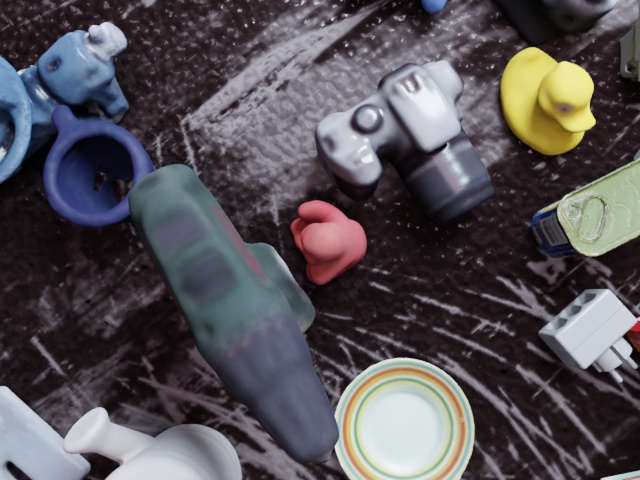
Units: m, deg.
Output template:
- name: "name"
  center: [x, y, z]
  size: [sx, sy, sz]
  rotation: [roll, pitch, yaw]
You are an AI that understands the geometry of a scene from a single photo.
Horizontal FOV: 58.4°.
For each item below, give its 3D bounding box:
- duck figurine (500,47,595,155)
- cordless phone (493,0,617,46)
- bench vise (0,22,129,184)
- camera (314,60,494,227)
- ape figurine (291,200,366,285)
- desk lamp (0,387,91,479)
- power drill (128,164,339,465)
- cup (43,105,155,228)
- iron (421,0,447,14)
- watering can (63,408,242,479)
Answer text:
- name: "duck figurine"
  center: [0.215, -0.135, 0.526]
  size: [0.077, 0.086, 0.104]
  rotation: [-26, 85, -1]
- name: "cordless phone"
  center: [0.212, -0.265, 0.488]
  size: [0.094, 0.185, 0.147]
  rotation: [-43, 85, -2]
- name: "bench vise"
  center: [-0.273, -0.132, 0.470]
  size: [0.121, 0.220, 0.207]
  rotation: [39, 87, 5]
- name: "camera"
  center: [0.085, -0.076, 0.517]
  size: [0.143, 0.101, 0.137]
  rotation: [-31, 85, -1]
- name: "ape figurine"
  center: [0.005, 0.002, 0.516]
  size: [0.076, 0.092, 0.078]
  rotation: [11, 85, 3]
- name: "desk lamp"
  center: [-0.322, 0.176, 0.448]
  size: [0.203, 0.213, 0.118]
  rotation: [38, 87, 4]
- name: "power drill"
  center: [-0.056, 0.051, 0.455]
  size: [0.075, 0.208, 0.229]
  rotation: [-36, 85, -2]
- name: "cup"
  center: [-0.195, -0.062, 0.525]
  size: [0.091, 0.095, 0.118]
  rotation: [-34, 85, -1]
- name: "iron"
  center: [0.110, -0.354, 0.520]
  size: [0.118, 0.141, 0.258]
  rotation: [18, 86, 3]
- name: "watering can"
  center: [-0.133, 0.213, 0.450]
  size: [0.173, 0.194, 0.101]
  rotation: [30, 86, 4]
